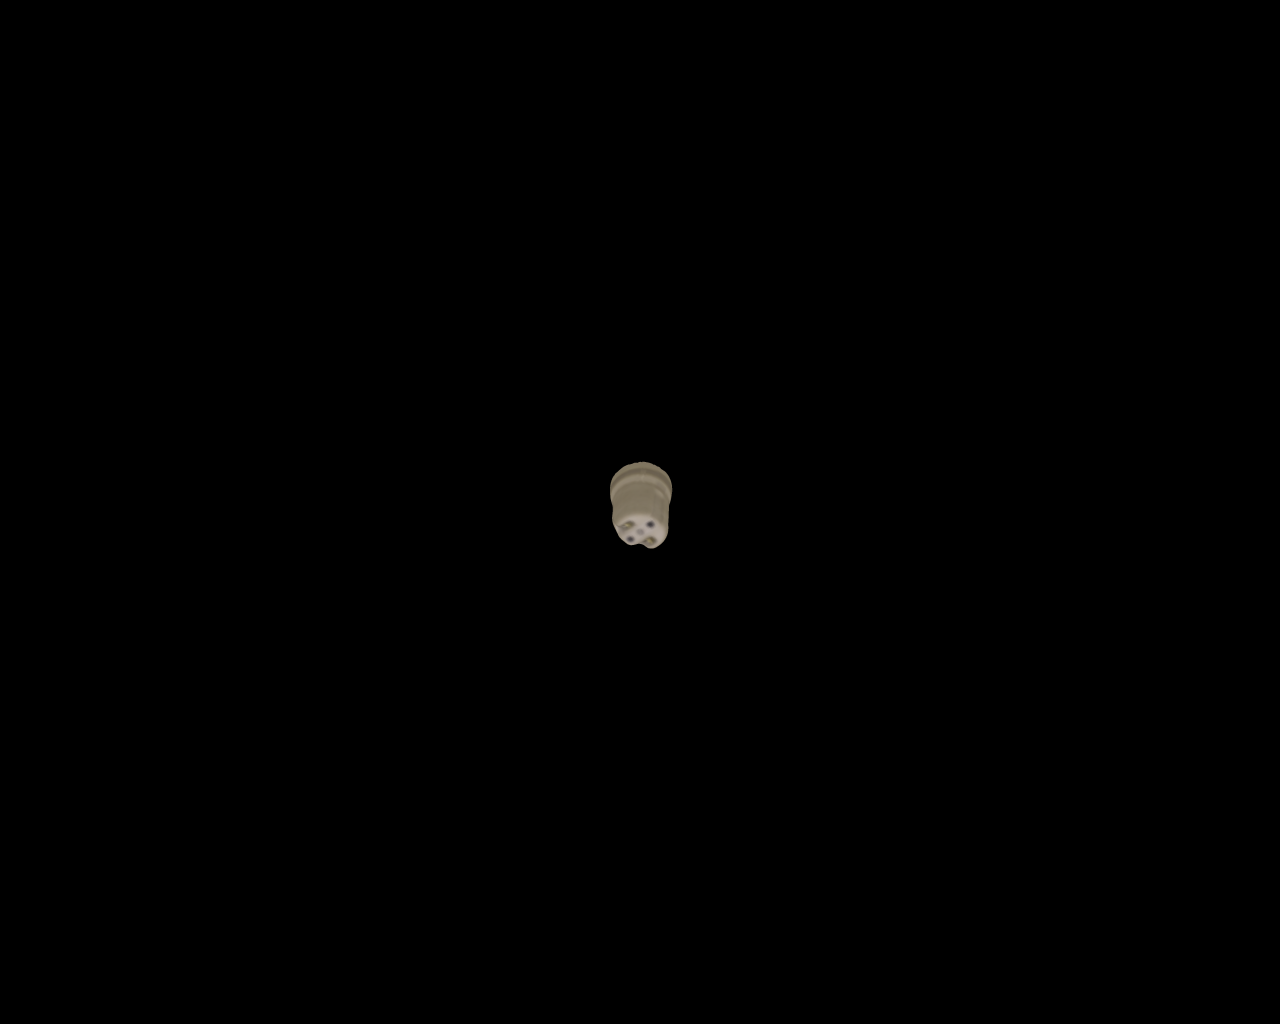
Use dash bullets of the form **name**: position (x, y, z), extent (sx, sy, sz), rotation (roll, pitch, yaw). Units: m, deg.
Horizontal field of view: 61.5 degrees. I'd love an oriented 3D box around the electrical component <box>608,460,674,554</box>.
- **electrical component**: position (0.001, -0.003, 0.650), extent (0.040, 0.040, 0.046), rotation (0, 41, 0)
